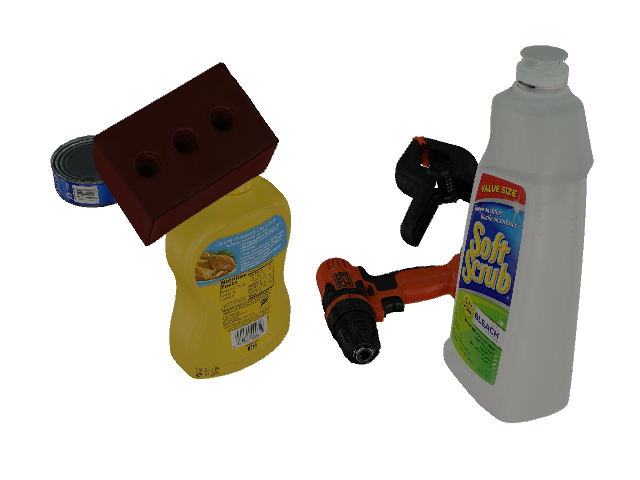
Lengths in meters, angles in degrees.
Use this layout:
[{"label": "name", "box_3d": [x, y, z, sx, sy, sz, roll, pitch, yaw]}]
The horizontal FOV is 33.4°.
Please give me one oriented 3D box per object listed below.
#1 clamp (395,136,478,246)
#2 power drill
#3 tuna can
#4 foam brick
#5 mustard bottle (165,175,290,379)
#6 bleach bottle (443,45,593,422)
[{"label": "clamp", "box_3d": [0.126, -0.052, 0.991, 0.120, 0.039, 0.171, -4, 34, -1]}, {"label": "power drill", "box_3d": [0.095, 0.067, 1.153, 0.187, 0.057, 0.184, -5, 28, -8]}, {"label": "tuna can", "box_3d": [-0.229, -0.071, 1.088, 0.086, 0.034, 0.086, 1, 39, -1]}, {"label": "foam brick", "box_3d": [-0.070, -0.043, 0.543, 0.078, 0.053, 0.051, -34, -4, -15]}, {"label": "mustard bottle", "box_3d": [-0.066, 0.007, 0.772, 0.096, 0.192, 0.058, -23, 45, -29]}, {"label": "bleach bottle", "box_3d": [0.131, -0.007, 0.701, 0.068, 0.251, 0.103, -12, 32, -18]}]
